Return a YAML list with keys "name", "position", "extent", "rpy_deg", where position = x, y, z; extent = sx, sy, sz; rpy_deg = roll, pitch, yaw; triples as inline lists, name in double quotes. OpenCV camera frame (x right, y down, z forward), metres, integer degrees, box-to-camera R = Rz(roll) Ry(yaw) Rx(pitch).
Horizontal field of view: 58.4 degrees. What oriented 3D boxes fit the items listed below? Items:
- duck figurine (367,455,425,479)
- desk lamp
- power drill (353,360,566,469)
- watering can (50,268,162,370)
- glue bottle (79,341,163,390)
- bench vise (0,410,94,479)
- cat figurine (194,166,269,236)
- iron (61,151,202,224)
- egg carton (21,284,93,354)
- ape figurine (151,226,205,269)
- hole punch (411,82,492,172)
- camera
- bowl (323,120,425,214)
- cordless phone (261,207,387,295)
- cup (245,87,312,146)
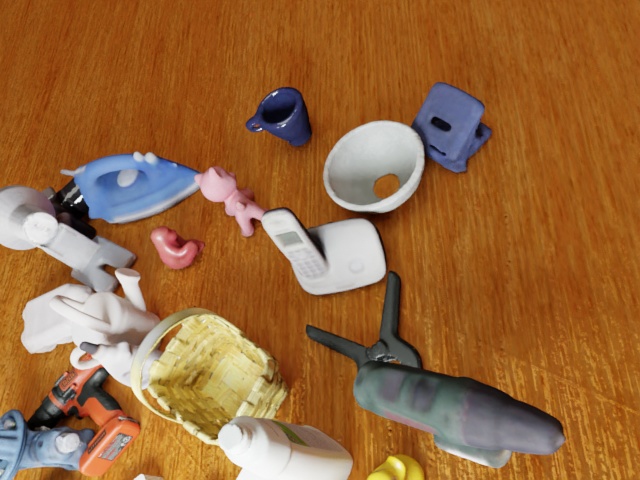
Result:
- name: "duck figurine"
  position: [0.081, 0.312, 0.701]
  extent: [0.077, 0.086, 0.105]
  rpy_deg: [21, 75, 33]
- name: "desk lamp"
  position: [-0.493, -0.006, 1.072]
  extent: [0.202, 0.214, 0.118]
  rpy_deg: [20, 74, 33]
- name: "power drill"
  position: [0.160, 0.199, 0.646]
  extent: [0.228, 0.209, 0.076]
  rpy_deg: [9, 69, 30]
- name: "watering can"
  position: [-0.356, 0.128, 0.946]
  extent: [0.100, 0.195, 0.173]
  rpy_deg: [2, 66, 27]
- name: "glue bottle"
  position: [-0.311, 0.189, 0.905]
  extent: [0.078, 0.174, 0.037]
  rpy_deg: [-32, 55, 8]
- name: "bench vise"
  position: [-0.482, 0.310, 0.896]
  extent: [0.207, 0.220, 0.121]
  rpy_deg: [-28, 55, 11]
- name: "cat figurine"
  position: [-0.161, -0.081, 1.008]
  extent: [0.067, 0.118, 0.127]
  rpy_deg: [-45, 54, -1]
- name: "iron"
  position: [-0.366, -0.126, 1.117]
  extent: [0.257, 0.142, 0.118]
  rpy_deg: [-13, 59, 20]
- name: "egg carton"
  position: [-0.491, 0.147, 1.079]
  extent: [0.150, 0.070, 0.107]
  rpy_deg: [-25, 56, 13]
- name: "ape figurine"
  position: [-0.265, 0.006, 1.029]
  extent: [0.076, 0.092, 0.077]
  rpy_deg: [-45, 54, -1]
- name: "hole punch"
  position: [0.201, -0.177, 0.897]
  extent: [0.101, 0.091, 0.108]
  rpy_deg: [-48, 54, -3]
- name: "camera"
  position: [-0.521, -0.067, 1.188]
  extent: [0.137, 0.101, 0.142]
  rpy_deg: [-45, 54, -1]
- name: "bowl"
  position: [0.094, -0.105, 0.921]
  extent: [0.167, 0.075, 0.167]
  rpy_deg: [-11, 60, 21]
- name: "cordless phone"
  position: [0.008, 0.003, 0.839]
  extent: [0.147, 0.186, 0.094]
  rpy_deg: [-16, 59, 18]
- name: "cup"
  position: [-0.067, -0.210, 1.043]
  extent: [0.117, 0.095, 0.091]
  rpy_deg: [-23, 57, 14]
